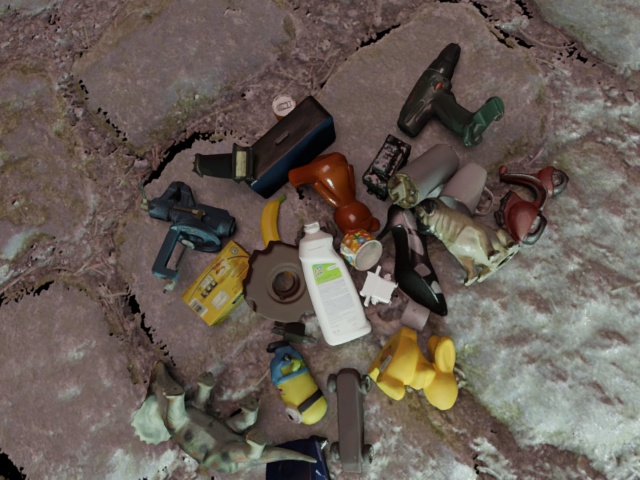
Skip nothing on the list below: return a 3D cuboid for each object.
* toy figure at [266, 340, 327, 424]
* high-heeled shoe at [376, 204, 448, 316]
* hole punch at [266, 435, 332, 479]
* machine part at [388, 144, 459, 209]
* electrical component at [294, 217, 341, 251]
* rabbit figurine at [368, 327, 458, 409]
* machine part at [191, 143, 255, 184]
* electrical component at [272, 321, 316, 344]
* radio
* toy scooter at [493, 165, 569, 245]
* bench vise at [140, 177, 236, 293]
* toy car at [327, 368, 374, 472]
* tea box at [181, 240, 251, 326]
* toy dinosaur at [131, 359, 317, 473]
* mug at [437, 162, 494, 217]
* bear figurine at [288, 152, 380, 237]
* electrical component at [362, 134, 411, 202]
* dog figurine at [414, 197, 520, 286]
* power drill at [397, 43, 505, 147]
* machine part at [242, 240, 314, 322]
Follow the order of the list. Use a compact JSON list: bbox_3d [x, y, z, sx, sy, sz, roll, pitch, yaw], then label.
[{"bbox_3d":[-0.050,0.293,1.112,0.089,0.082,0.180,-23,75,6],"label":"toy figure"},{"bbox_3d":[0.218,0.031,1.143,0.145,0.086,0.248,-40,94,-31],"label":"high-heeled shoe"},{"bbox_3d":[-0.049,0.459,1.066,0.142,0.092,0.116,-22,75,24],"label":"hole punch"},{"bbox_3d":[0.216,-0.134,1.110,0.079,0.079,0.243,43,49,13],"label":"machine part"},{"bbox_3d":[-0.003,-0.002,1.180,0.102,0.045,0.078,-22,106,6],"label":"electrical component"},{"bbox_3d":[0.206,0.262,1.080,0.173,0.122,0.162,36,77,-1],"label":"rabbit figurine"},{"bbox_3d":[-0.198,-0.156,1.110,0.139,0.039,0.084,-1,98,21],"label":"machine part"},{"bbox_3d":[-0.054,0.194,1.139,0.094,0.063,0.021,15,108,-2],"label":"electrical component"},{"bbox_3d":[-0.072,-0.196,1.178,0.229,0.131,0.073,-40,76,0],"label":"radio"},{"bbox_3d":[0.419,-0.086,1.118,0.135,0.075,0.184,28,81,12],"label":"toy scooter"},{"bbox_3d":[-0.310,-0.008,1.174,0.224,0.129,0.240,20,64,-7],"label":"bench vise"},{"bbox_3d":[0.064,0.364,1.096,0.089,0.053,0.202,-8,79,22],"label":"toy car"},{"bbox_3d":[-0.208,0.095,1.176,0.098,0.068,0.169,43,87,12],"label":"tea box"},{"bbox_3d":[-0.217,0.388,1.076,0.405,0.131,0.192,32,121,12],"label":"toy dinosaur"},{"bbox_3d":[0.318,-0.104,1.134,0.110,0.080,0.107,27,75,13],"label":"mug"},{"bbox_3d":[0.039,-0.088,1.166,0.120,0.132,0.195,-36,109,-33],"label":"bear figurine"},{"bbox_3d":[0.142,-0.154,1.139,0.058,0.134,0.115,29,83,11],"label":"electrical component"},{"bbox_3d":[0.299,-0.019,1.104,0.121,0.172,0.191,-50,63,27],"label":"dog figurine"},{"bbox_3d":[0.286,-0.304,1.148,0.207,0.086,0.232,40,93,32],"label":"power drill"},{"bbox_3d":[-0.075,0.088,1.127,0.179,0.056,0.179,-2,98,-15],"label":"machine part"}]
